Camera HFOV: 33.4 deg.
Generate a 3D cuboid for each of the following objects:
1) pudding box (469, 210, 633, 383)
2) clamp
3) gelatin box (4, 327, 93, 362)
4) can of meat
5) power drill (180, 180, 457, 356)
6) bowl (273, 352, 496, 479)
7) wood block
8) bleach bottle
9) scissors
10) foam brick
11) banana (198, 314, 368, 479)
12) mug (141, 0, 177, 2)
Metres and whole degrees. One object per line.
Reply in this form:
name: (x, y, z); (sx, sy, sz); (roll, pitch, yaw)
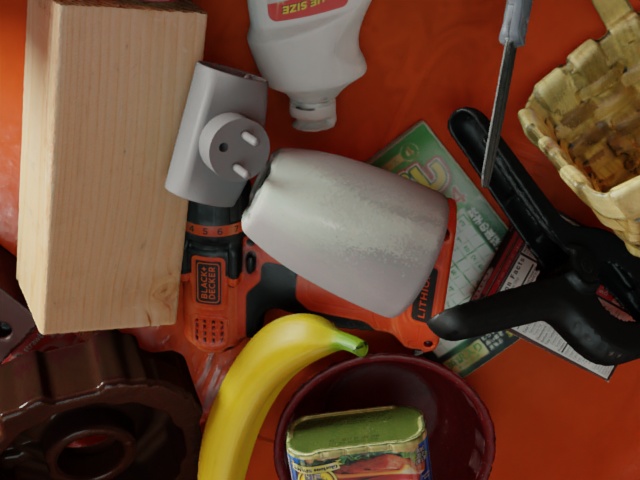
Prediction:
pudding box: (0.173, 0.035, 0.746); (0.113, 0.039, 0.090); (28, 95, -13)
clamp: (0.150, 0.029, 0.668); (0.209, 0.164, 0.036); (33, 142, -19)
gelatin box: (-0.197, 0.100, 0.784); (0.089, 0.030, 0.073); (-42, 107, 15)
can of meat: (0.030, 0.166, 0.741); (0.102, 0.057, 0.084); (-7, 110, 3)
power drill: (-0.005, 0.001, 0.719); (0.188, 0.057, 0.184); (7, 121, 6)
bowl: (0.046, 0.143, 0.792); (0.162, 0.055, 0.162); (0, 113, -1)
wood block: (-0.136, -0.054, 0.676); (0.090, 0.090, 0.206); (-3, 115, -26)
bleach bottle: (0.003, -0.190, 0.651); (0.102, 0.068, 0.251); (0, 115, 0)
scissors: (0.113, -0.139, 0.623); (0.016, 0.096, 0.201); (10, 74, 22)
foam brick: (-0.233, 0.039, 0.747); (0.078, 0.051, 0.053); (41, 107, -16)
banana: (-0.042, 0.112, 0.720); (0.037, 0.070, 0.198); (9, 128, -38)
mug: (-0.104, -0.198, 0.632); (0.117, 0.081, 0.093); (27, 106, -10)
